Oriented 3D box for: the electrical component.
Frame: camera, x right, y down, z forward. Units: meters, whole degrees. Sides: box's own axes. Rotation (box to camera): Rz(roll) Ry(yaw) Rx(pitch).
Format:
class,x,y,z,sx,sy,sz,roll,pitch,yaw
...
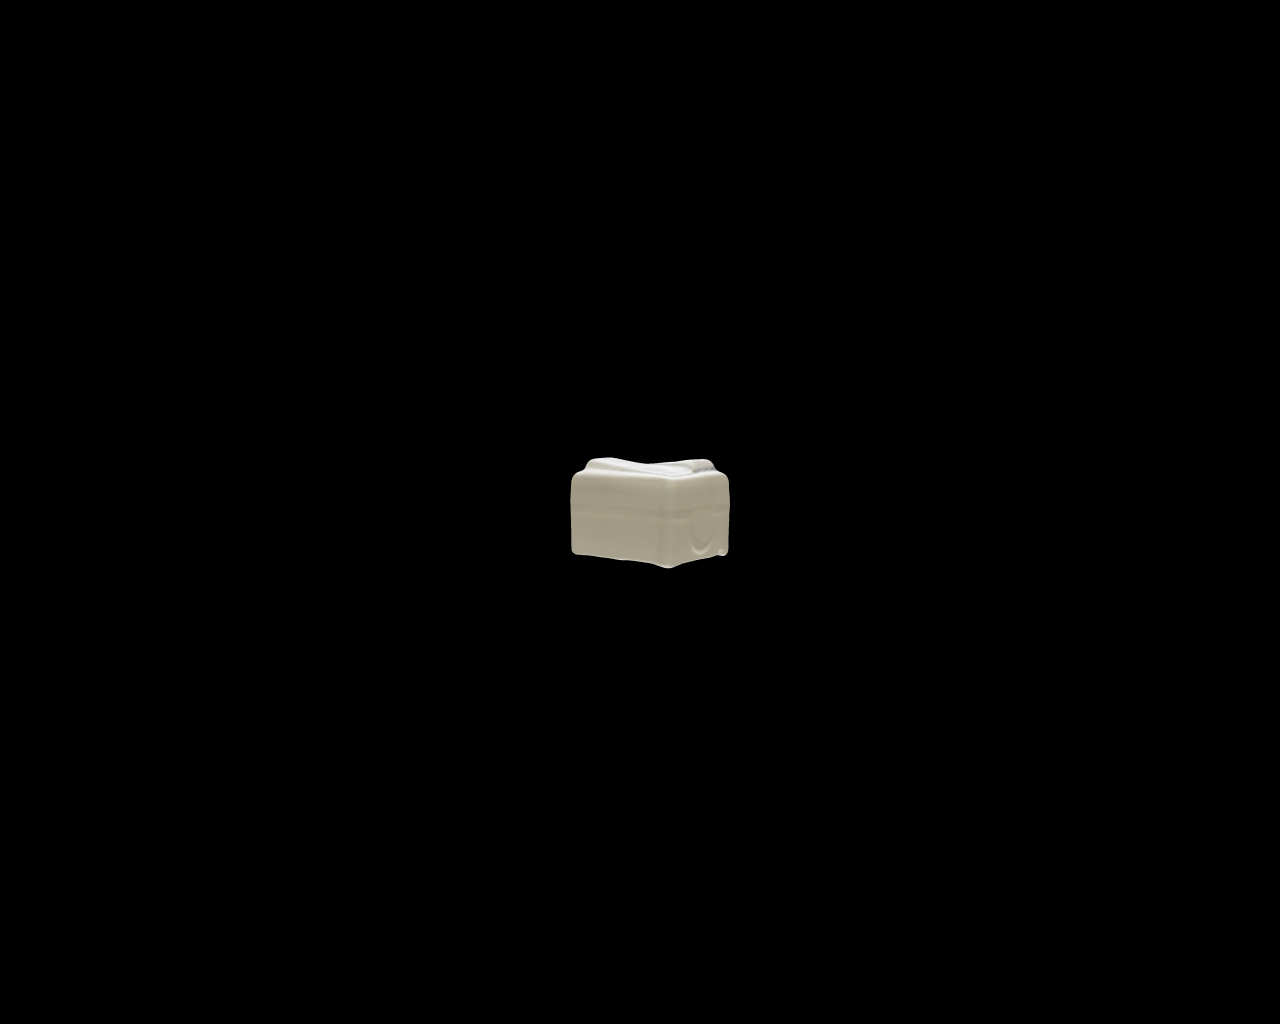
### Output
class,x,y,z,sx,sy,sz,roll,pitch,yaw
electrical component,0.001,-0.003,0.650,0.096,0.061,0.062,5,8,40
